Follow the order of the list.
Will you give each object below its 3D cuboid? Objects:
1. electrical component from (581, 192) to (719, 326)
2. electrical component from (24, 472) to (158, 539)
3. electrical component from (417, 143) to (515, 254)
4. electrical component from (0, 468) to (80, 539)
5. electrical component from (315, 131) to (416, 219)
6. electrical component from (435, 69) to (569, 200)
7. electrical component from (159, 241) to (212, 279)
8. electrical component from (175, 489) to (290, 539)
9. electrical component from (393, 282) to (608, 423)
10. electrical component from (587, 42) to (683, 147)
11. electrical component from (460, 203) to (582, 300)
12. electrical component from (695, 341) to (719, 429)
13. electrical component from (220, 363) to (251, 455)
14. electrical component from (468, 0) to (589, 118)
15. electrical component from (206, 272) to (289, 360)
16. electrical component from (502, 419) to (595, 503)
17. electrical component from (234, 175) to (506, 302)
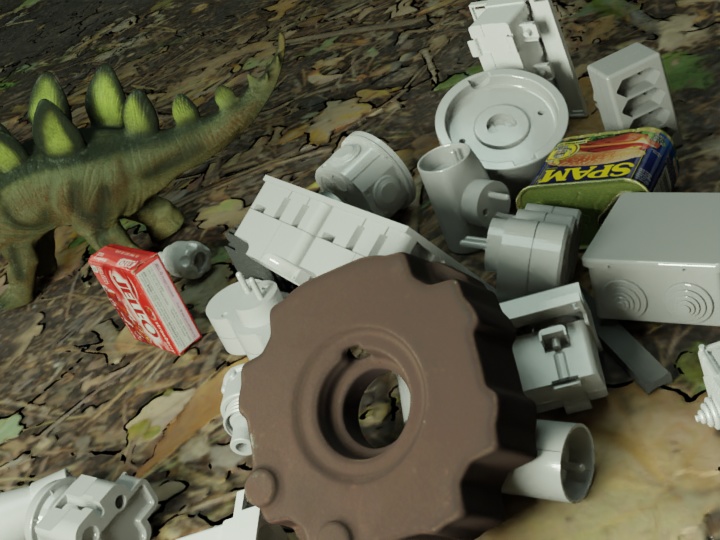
[{"bbox_3d":[0.201,-0.008,0.689,0.100,0.048,0.099,3,34,32],"label":"electrical component"},{"bbox_3d":[-0.177,0.164,0.691,0.057,0.058,0.078,3,39,35],"label":"electrical component"},{"bbox_3d":[0.089,-0.053,0.829,0.043,0.077,0.079,-40,33,-26],"label":"electrical component"},{"bbox_3d":[-0.224,0.165,0.744,0.065,0.044,0.044,-23,29,-8],"label":"electrical component"},{"bbox_3d":[0.005,-0.075,0.929,0.051,0.080,0.080,-44,34,-21],"label":"electrical component"},{"bbox_3d":[0.119,-0.108,0.898,0.108,0.060,0.108,-5,57,7],"label":"electrical component"},{"bbox_3d":[-0.167,-0.010,0.995,0.061,0.035,0.035,4,40,44],"label":"electrical component"},{"bbox_3d":[-0.075,0.173,0.618,0.064,0.042,0.081,-21,28,13],"label":"electrical component"},{"bbox_3d":[0.084,0.059,0.655,0.121,0.078,0.063,-16,59,15],"label":"electrical component"},{"bbox_3d":[0.214,-0.139,0.871,0.047,0.083,0.075,-26,29,-2],"label":"electrical component"},{"bbox_3d":[0.105,-0.015,0.721,0.074,0.052,0.138,8,12,15],"label":"electrical component"},{"bbox_3d":[0.220,0.067,0.549,0.096,0.061,0.061,-20,29,7],"label":"electrical component"},{"bbox_3d":[-0.075,0.098,0.739,0.048,0.048,0.062,-14,38,19],"label":"electrical component"},{"bbox_3d":[0.144,-0.178,0.949,0.079,0.121,0.063,4,42,40],"label":"electrical component"},{"bbox_3d":[-0.073,0.033,0.812,0.052,0.073,0.138,-38,32,-22],"label":"electrical component"},{"bbox_3d":[0.086,0.104,0.607,0.081,0.043,0.043,0,37,37],"label":"electrical component"},{"bbox_3d":[0.000,0.000,0.763,0.186,0.105,0.060,24,83,54],"label":"electrical component"}]
